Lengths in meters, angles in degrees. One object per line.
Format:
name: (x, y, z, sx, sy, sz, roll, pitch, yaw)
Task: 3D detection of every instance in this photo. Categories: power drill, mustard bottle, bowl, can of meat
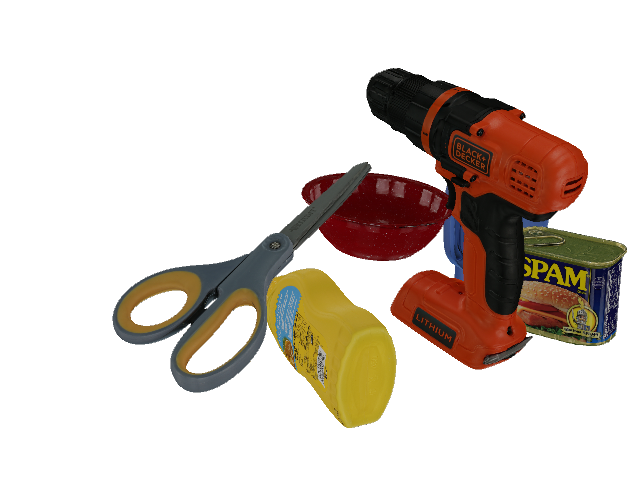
power drill: (0.095, -0.016, 0.759, 0.057, 0.188, 0.185, -22, 40, -33)
mustard bottle: (-0.003, 0.079, 0.952, 0.058, 0.096, 0.192, -11, 27, -24)
bowl: (0.059, -0.021, 1.120, 0.162, 0.055, 0.162, 4, 21, -2)
can of meat: (0.218, 0.041, 0.956, 0.102, 0.084, 0.057, 14, 26, 35)

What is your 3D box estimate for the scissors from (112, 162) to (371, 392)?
scissors: (-0.047, 0.008, 0.623, 0.096, 0.016, 0.201, 11, 44, 18)

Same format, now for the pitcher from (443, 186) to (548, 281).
pitcher: (0.235, -0.011, 1.438, 0.149, 0.243, 0.145, 4, 24, 4)
